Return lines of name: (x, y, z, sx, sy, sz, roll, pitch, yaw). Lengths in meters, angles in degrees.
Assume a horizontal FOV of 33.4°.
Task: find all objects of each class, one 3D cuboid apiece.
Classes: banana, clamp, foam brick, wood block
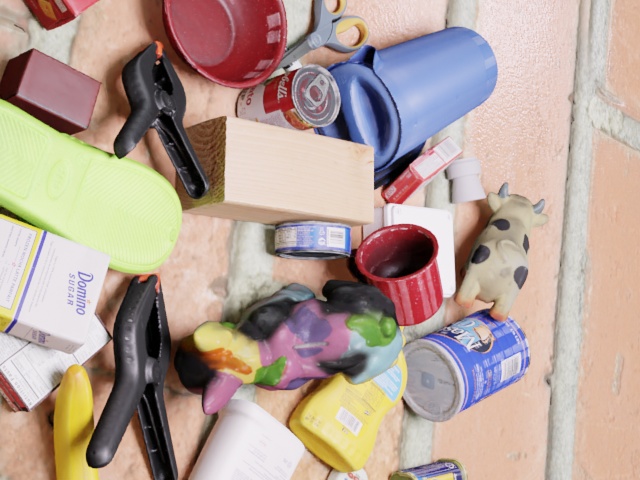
banana: (-0.218, 0.211, 0.979, 0.037, 0.070, 0.198, -7, 90, -35)
clamp: (-0.170, 0.137, 1.034, 0.164, 0.036, 0.210, 60, 28, -59)
foam brick: (-0.258, -0.138, 1.009, 0.078, 0.053, 0.051, 26, 67, -37)
wood block: (-0.046, -0.068, 1.158, 0.205, 0.090, 0.091, 7, 79, -41)
clamp: (-0.168, -0.128, 1.056, 0.120, 0.039, 0.171, 27, 41, -58)

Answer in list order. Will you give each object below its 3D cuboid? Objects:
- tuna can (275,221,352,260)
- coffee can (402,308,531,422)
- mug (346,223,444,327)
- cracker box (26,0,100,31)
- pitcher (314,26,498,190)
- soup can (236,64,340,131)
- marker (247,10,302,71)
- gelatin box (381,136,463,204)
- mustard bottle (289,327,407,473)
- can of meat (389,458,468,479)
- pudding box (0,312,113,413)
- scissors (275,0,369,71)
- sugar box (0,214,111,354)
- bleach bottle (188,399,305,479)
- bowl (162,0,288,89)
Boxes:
tuna can: (-0.008, 0.001, 1.184, 0.085, 0.086, 0.034, 7, 80, -40)
coffee can: (0.176, 0.152, 1.310, 0.140, 0.103, 0.103, -18, 96, -41)
mug: (0.082, 0.040, 1.194, 0.093, 0.117, 0.081, -56, 143, -37)
cracker box: (-0.228, -0.330, 1.052, 0.213, 0.072, 0.164, -46, 112, -35)
pitcher: (0.109, -0.170, 1.296, 0.242, 0.149, 0.145, -30, 88, -43)
soup can: (-0.036, -0.148, 1.170, 0.068, 0.102, 0.068, 7, 79, -40)
marker: (-0.044, -0.217, 1.229, 0.121, 0.020, 0.020, 50, 55, -24)
gelatin box: (0.125, -0.084, 1.319, 0.030, 0.073, 0.089, 50, 53, 4)
mustard bottle: (0.048, 0.164, 1.225, 0.096, 0.058, 0.191, 41, 57, -11)
can of meat: (0.132, 0.319, 1.277, 0.083, 0.058, 0.102, -3, 85, -39)
pudding box: (-0.259, 0.090, 0.983, 0.113, 0.039, 0.090, -42, 111, -35)
scissors: (-0.010, -0.252, 1.251, 0.201, 0.016, 0.096, -20, 91, -49)
sugar box: (-0.281, 0.028, 0.933, 0.176, 0.048, 0.093, 25, 58, -21)
bleach bottle: (-0.112, 0.290, 1.067, 0.102, 0.068, 0.250, 44, 60, -26)
bowl: (-0.113, -0.237, 1.147, 0.161, 0.055, 0.162, 7, 79, -40)
